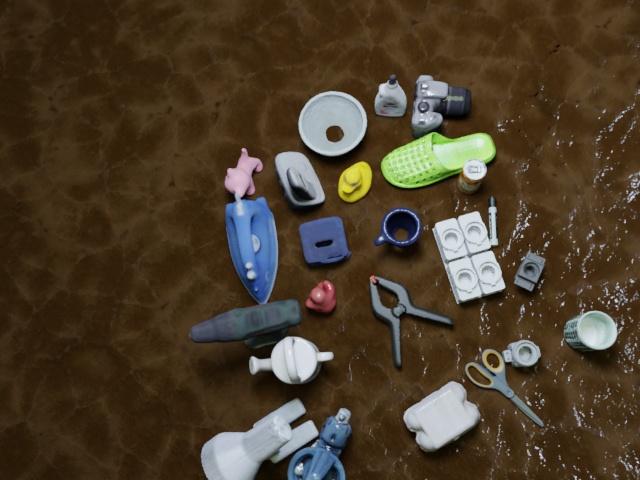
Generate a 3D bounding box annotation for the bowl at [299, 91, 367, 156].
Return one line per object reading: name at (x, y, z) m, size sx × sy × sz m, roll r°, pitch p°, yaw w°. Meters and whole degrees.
bowl at (0.033, -0.275, 1.411) m, size 0.167 × 0.075 × 0.167 m, roll -1°, pitch 76°, yaw 5°

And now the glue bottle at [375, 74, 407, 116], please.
glue bottle at (0.170, -0.348, 1.365) m, size 0.078 × 0.173 × 0.037 m, roll 1°, pitch 77°, yaw 6°

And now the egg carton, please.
egg carton at (0.263, 0.383, 1.236) m, size 0.150 × 0.069 × 0.107 m, roll -33°, pitch 76°, yaw -3°

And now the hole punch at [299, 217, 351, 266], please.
hole punch at (0.012, 0.005, 1.337) m, size 0.108 × 0.091 × 0.101 m, roll -12°, pitch 76°, yaw 2°

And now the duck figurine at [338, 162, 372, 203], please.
duck figurine at (0.083, -0.147, 1.370) m, size 0.077 × 0.086 × 0.105 m, roll 31°, pitch 81°, yaw 12°

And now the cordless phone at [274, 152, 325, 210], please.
cordless phone at (-0.057, -0.154, 1.333) m, size 0.094 × 0.185 × 0.147 m, roll -27°, pitch 76°, yaw -1°

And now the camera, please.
camera at (0.293, -0.327, 1.386) m, size 0.136 × 0.101 × 0.143 m, roll 5°, pitch 77°, yaw 7°

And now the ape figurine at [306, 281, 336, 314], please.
ape figurine at (0.001, 0.130, 1.308) m, size 0.078 × 0.092 × 0.076 m, roll -27°, pitch 76°, yaw -2°

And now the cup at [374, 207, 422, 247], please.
cup at (0.176, -0.013, 1.325) m, size 0.118 × 0.095 × 0.091 m, roll -33°, pitch 76°, yaw -3°

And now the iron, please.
iron at (-0.161, 0.018, 1.324) m, size 0.118 × 0.141 × 0.258 m, roll -12°, pitch 76°, yaw 2°

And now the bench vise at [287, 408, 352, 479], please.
bench vise at (-0.005, 0.446, 1.167) m, size 0.121 × 0.220 × 0.207 m, roll 6°, pitch 77°, yaw 7°

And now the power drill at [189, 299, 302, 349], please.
power drill at (-0.147, 0.189, 1.247) m, size 0.229 × 0.208 × 0.075 m, roll -16°, pitch 75°, yaw 1°

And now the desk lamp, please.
desk lamp at (-0.122, 0.420, 1.187) m, size 0.203 × 0.213 × 0.118 m, roll -33°, pitch 76°, yaw -3°

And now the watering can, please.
watering can at (-0.062, 0.262, 1.229) m, size 0.173 × 0.194 × 0.101 m, roll -30°, pitch 76°, yaw -2°

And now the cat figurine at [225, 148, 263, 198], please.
cat figurine at (-0.191, -0.158, 1.381) m, size 0.067 × 0.118 × 0.128 m, roll 11°, pitch 78°, yaw 8°
